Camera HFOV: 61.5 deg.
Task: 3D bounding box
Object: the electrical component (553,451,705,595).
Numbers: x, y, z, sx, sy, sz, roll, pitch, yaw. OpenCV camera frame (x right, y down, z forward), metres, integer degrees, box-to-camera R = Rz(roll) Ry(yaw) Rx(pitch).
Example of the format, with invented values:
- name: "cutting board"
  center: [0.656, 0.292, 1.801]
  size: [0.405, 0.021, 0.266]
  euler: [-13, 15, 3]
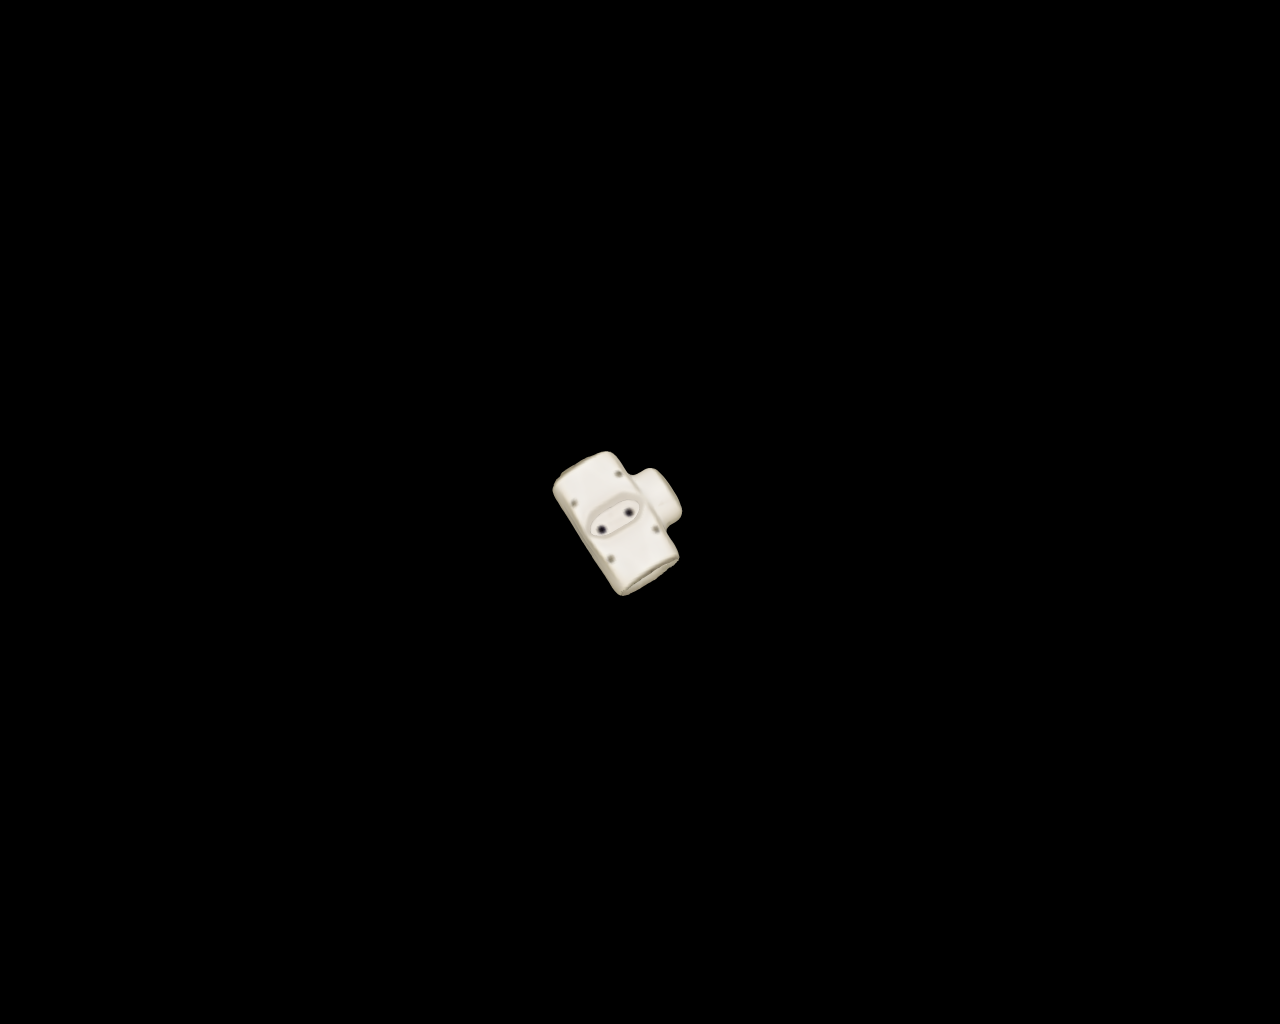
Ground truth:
- name: "electrical component"
  center: [0.001, -0.003, 0.650]
  size: [0.079, 0.077, 0.043]
  euler: [-31, -11, -7]
